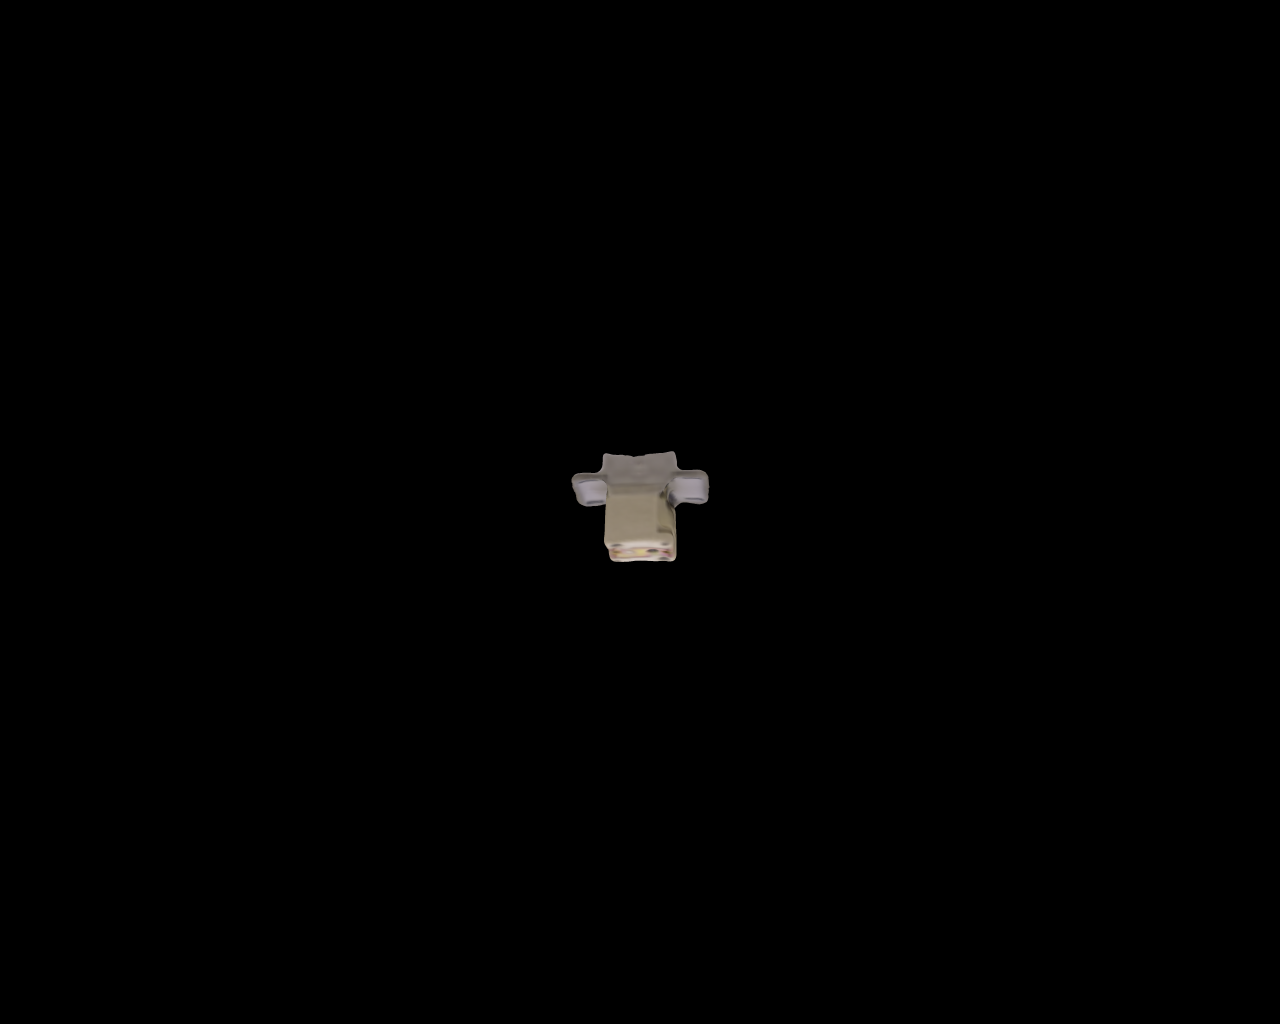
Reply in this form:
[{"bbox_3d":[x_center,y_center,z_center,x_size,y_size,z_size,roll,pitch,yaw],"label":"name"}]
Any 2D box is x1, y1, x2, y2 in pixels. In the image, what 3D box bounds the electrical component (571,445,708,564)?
[{"bbox_3d":[0.001,-0.003,0.650,0.081,0.064,0.042,-2,-24,5],"label":"electrical component"}]
